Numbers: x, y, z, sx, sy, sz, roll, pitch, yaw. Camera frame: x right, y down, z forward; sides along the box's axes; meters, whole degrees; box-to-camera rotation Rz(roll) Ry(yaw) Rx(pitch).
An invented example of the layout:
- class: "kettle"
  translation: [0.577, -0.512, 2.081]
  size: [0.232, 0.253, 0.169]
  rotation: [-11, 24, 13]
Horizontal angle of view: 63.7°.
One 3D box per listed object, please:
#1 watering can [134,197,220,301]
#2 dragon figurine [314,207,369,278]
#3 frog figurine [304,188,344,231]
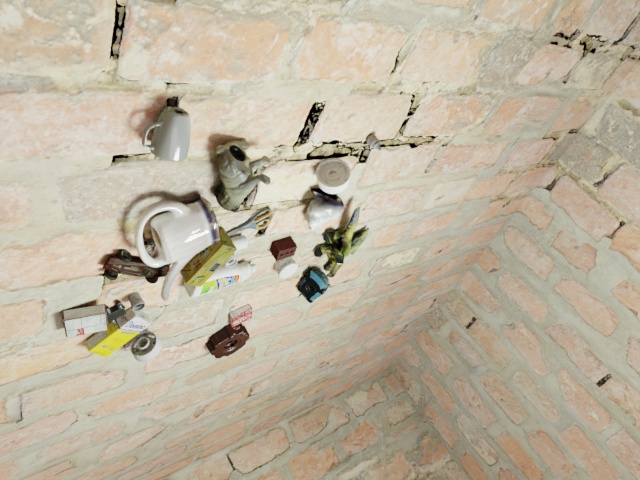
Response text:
- class: "watering can"
  translation: [-0.380, 0.015, 1.410]
  size: [0.226, 0.106, 0.339]
  rotation: [-25, 141, -23]
- class: "dragon figurine"
  translation: [0.109, 0.002, 2.017]
  size: [0.246, 0.123, 0.402]
  rotation: [-29, 157, -54]
- class: "frog figurine"
  translation: [0.005, -0.086, 1.714]
  size: [0.139, 0.123, 0.156]
  rotation: [-28, 144, -58]
